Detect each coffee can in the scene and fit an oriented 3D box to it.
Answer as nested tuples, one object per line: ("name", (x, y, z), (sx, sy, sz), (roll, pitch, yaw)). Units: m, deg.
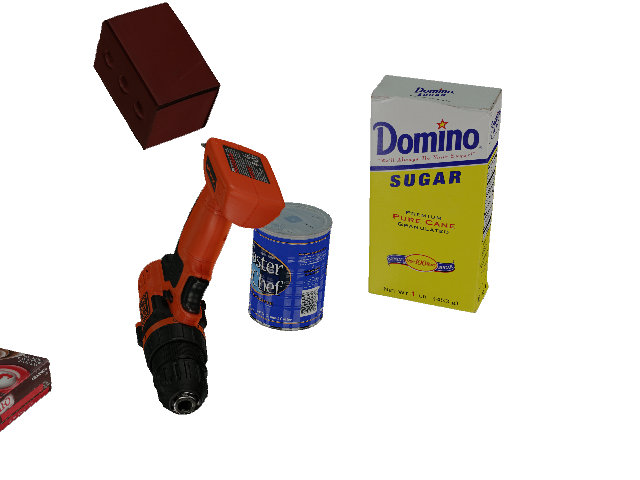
("coffee can", (-0.041, 0.034, 1.410), (0.103, 0.140, 0.103), (4, 25, -2))

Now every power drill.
("power drill", (-0.096, 0.025, 0.870), (0.057, 0.188, 0.184), (18, 26, -26))

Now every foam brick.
("foam brick", (-0.113, -0.113, 0.732), (0.051, 0.078, 0.053), (-24, -18, -29))

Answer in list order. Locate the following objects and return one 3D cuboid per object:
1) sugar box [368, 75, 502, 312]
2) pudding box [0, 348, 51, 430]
("sugar box", (0.086, -0.034, 0.822), (0.093, 0.176, 0.048), (9, 34, 18))
("pudding box", (-0.312, 0.130, 0.951), (0.114, 0.039, 0.089), (7, 23, 20))
